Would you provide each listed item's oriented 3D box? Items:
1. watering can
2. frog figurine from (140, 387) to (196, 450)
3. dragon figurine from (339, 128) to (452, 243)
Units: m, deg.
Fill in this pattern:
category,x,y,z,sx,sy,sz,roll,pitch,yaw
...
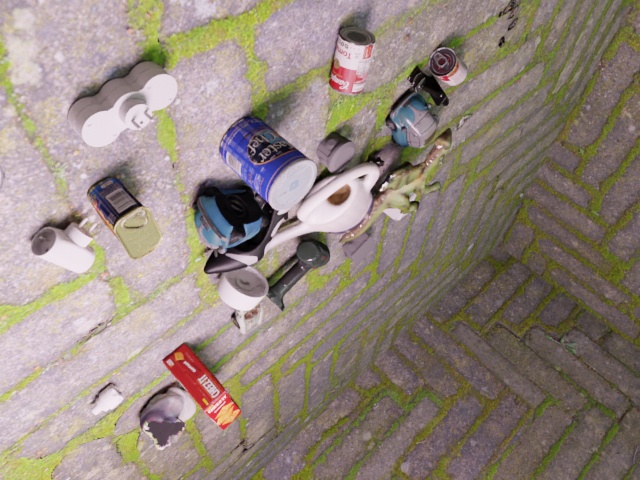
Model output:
category,x,y,z,sx,sy,sz,roll,pitch,yaw
watering can,0.004,-0.061,1.210,0.345,0.105,0.223,-37,161,11
frog figurine,-0.378,0.426,1.304,0.162,0.122,0.135,-85,-164,-68
dragon figurine,0.195,-0.138,1.349,0.410,0.123,0.240,-41,161,1
